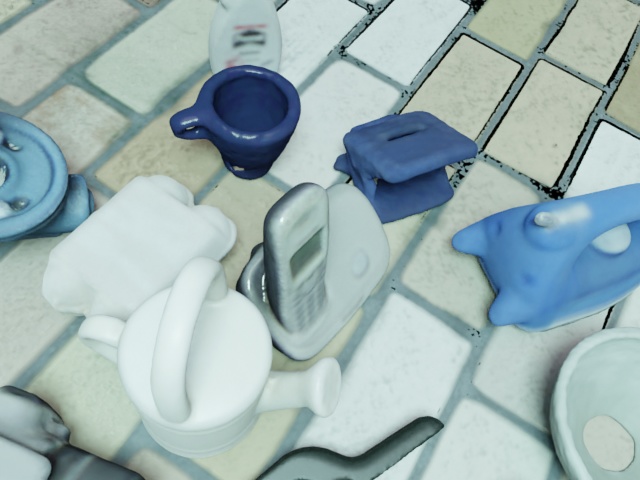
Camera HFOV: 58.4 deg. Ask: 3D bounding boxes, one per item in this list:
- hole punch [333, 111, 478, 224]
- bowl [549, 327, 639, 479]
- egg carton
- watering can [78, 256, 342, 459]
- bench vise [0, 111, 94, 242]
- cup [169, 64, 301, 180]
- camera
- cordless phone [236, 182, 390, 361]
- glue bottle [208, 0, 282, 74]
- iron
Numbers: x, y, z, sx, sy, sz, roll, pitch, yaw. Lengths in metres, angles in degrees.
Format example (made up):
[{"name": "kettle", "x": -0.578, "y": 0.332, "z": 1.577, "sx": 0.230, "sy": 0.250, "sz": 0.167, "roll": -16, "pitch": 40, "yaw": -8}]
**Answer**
[{"name": "hole punch", "x": 0.081, "y": -0.085, "z": 0.561, "sx": 0.109, "sy": 0.091, "sz": 0.101, "roll": -20, "pitch": 66, "yaw": -19}, {"name": "bowl", "x": 0.255, "y": 0.160, "z": 0.465, "sx": 0.167, "sy": 0.075, "sz": 0.167, "roll": 4, "pitch": 61, "yaw": -7}, {"name": "egg carton", "x": -0.149, "y": 0.015, "z": 0.480, "sx": 0.107, "sy": 0.069, "sz": 0.150, "roll": 34, "pitch": 61, "yaw": 9}, {"name": "watering can", "x": -0.074, "y": 0.079, "z": 0.385, "sx": 0.173, "sy": 0.194, "sz": 0.101, "roll": -4, "pitch": 62, "yaw": -11}, {"name": "bench vise", "x": -0.283, "y": -0.043, "z": 0.403, "sx": 0.208, "sy": 0.220, "sz": 0.121, "roll": -30, "pitch": 70, "yaw": -23}, {"name": "cup", "x": -0.079, "y": -0.097, "z": 0.539, "sx": 0.118, "sy": 0.095, "sz": 0.091, "roll": -17, "pitch": 65, "yaw": -18}, {"name": "camera", "x": -0.186, "y": 0.180, "z": 0.364, "sx": 0.137, "sy": 0.101, "sz": 0.143, "roll": 20, "pitch": 60, "yaw": 2}, {"name": "cordless phone", "x": 0.004, "y": 0.002, "z": 0.446, "sx": 0.094, "sy": 0.185, "sz": 0.148, "roll": 36, "pitch": 62, "yaw": 11}, {"name": "glue bottle", "x": -0.072, "y": -0.232, "z": 0.568, "sx": 0.078, "sy": 0.173, "sz": 0.037, "roll": -14, "pitch": 64, "yaw": -16}, {"name": "iron", "x": 0.262, "y": -0.010, "z": 0.521, "sx": 0.259, "sy": 0.141, "sz": 0.118, "roll": -14, "pitch": 65, "yaw": -17}]
